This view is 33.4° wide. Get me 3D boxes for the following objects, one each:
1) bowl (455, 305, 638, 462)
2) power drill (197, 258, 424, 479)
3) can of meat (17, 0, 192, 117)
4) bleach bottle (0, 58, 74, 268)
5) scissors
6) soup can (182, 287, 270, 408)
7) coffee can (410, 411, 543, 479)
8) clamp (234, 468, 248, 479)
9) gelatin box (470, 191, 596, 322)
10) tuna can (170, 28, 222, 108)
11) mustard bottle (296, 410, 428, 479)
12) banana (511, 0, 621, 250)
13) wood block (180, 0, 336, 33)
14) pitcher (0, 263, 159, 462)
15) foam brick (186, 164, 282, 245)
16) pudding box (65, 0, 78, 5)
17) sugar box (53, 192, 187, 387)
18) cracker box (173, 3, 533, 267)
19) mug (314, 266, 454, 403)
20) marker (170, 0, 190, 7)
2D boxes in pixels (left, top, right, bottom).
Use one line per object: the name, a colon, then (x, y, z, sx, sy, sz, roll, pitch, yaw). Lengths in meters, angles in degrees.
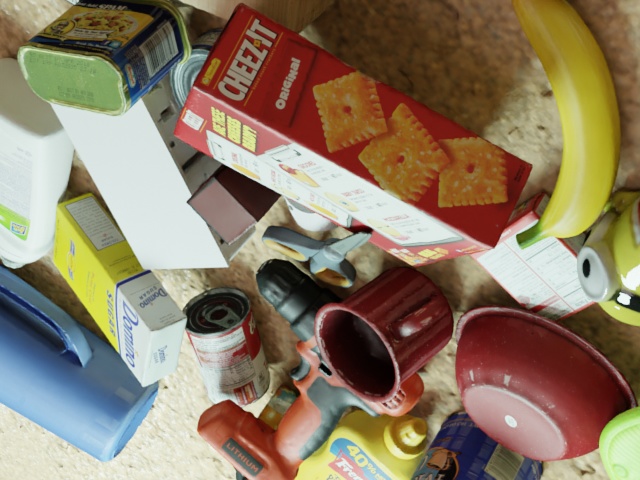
bowl: (0.166, 0.126, 0.850, 0.162, 0.055, 0.162, 29, 150, 18)
power drill: (-0.027, 0.129, 0.969, 0.184, 0.057, 0.188, 43, 114, -2)
can of meat: (-0.163, -0.141, 0.804, 0.102, 0.083, 0.057, 13, 134, 26)
bleach bottle: (-0.300, -0.057, 1.052, 0.102, 0.068, 0.251, 35, 141, 7)
scissors: (-0.006, 0.001, 0.847, 0.096, 0.016, 0.202, 25, 167, 7)
soup can: (-0.090, 0.106, 1.037, 0.069, 0.068, 0.102, 11, 132, 29)
coffee can: (0.124, 0.235, 0.938, 0.103, 0.140, 0.103, 20, 135, 21)
clamp: (-0.074, 0.255, 1.176, 0.120, 0.039, 0.171, 34, 147, 33)
gelatin box: (0.168, 0.016, 0.797, 0.089, 0.030, 0.073, 43, 138, -7)
tuna can: (-0.076, -0.123, 0.850, 0.086, 0.033, 0.086, 20, 135, 21)
mustard bottle: (0.048, 0.215, 1.038, 0.096, 0.058, 0.192, 45, 139, 2)
banana: (0.162, -0.077, 0.700, 0.069, 0.037, 0.198, -5, 118, 4)
wood block: (-0.028, -0.243, 0.667, 0.091, 0.090, 0.206, 25, 136, 16)
pitcher: (-0.301, 0.132, 1.174, 0.243, 0.145, 0.149, 32, -179, 3)
foam brick: (-0.061, -0.045, 0.875, 0.051, 0.078, 0.053, 45, 140, -8)
pudding box: (-0.178, -0.231, 0.826, 0.090, 0.039, 0.114, 30, 141, 7)
sugar box: (-0.198, 0.047, 1.035, 0.176, 0.048, 0.093, 50, 145, 27)
cracker box: (0.014, -0.063, 0.730, 0.213, 0.072, 0.164, 29, 170, -8)
mug: (0.061, 0.070, 0.869, 0.093, 0.081, 0.117, 55, 145, 2)
marker: (-0.101, -0.228, 0.787, 0.020, 0.020, 0.121, 25, 137, 16)
